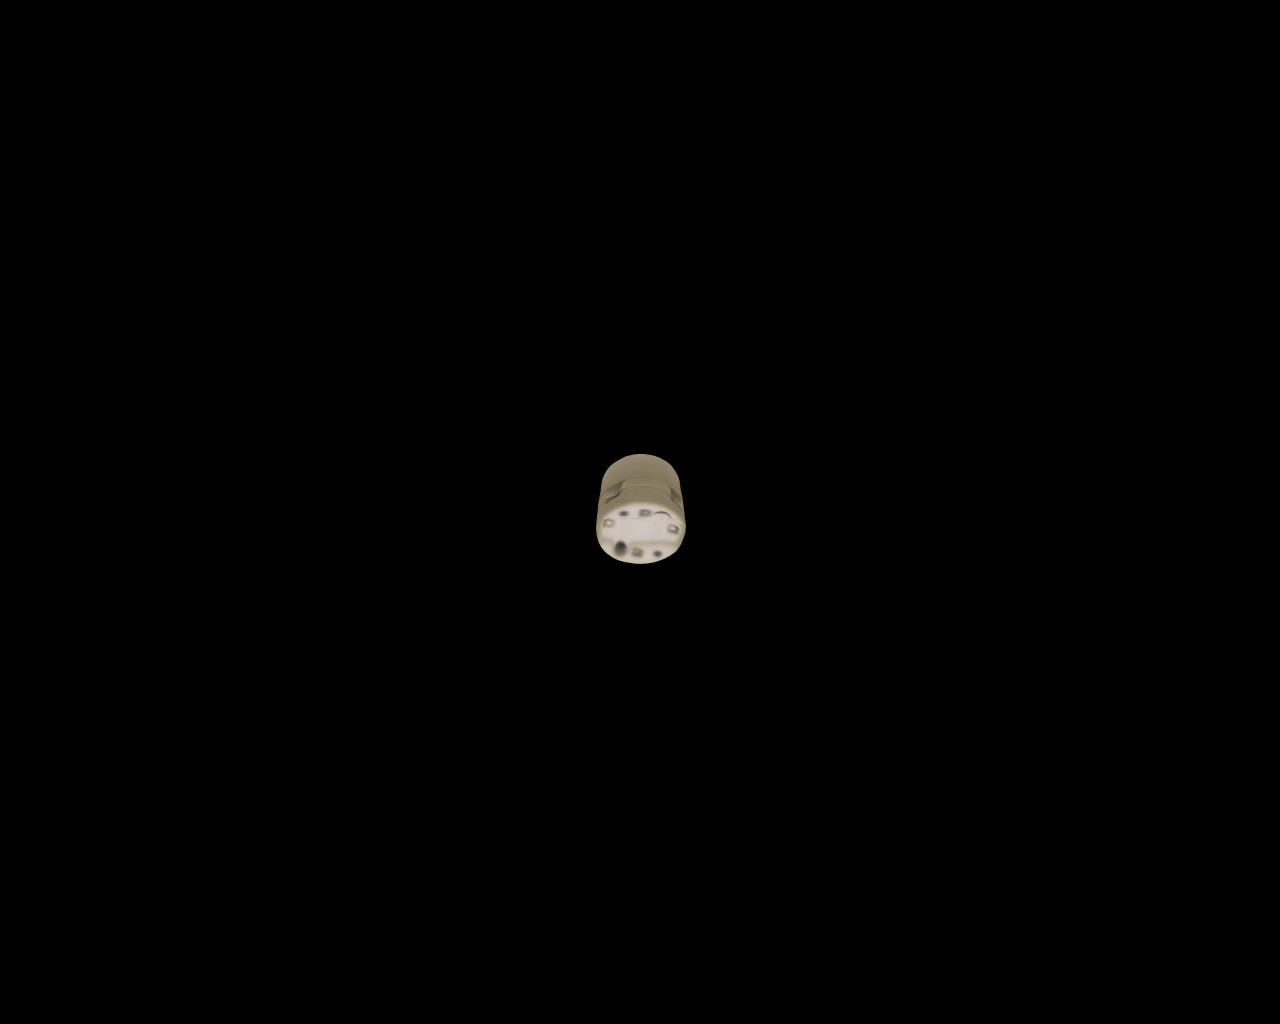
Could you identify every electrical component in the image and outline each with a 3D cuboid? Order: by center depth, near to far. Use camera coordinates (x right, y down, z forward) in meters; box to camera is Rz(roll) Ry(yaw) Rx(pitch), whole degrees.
[{"bbox_3d":[0.001,-0.003,0.650,0.055,0.055,0.047,0,44,0],"label":"electrical component"}]
